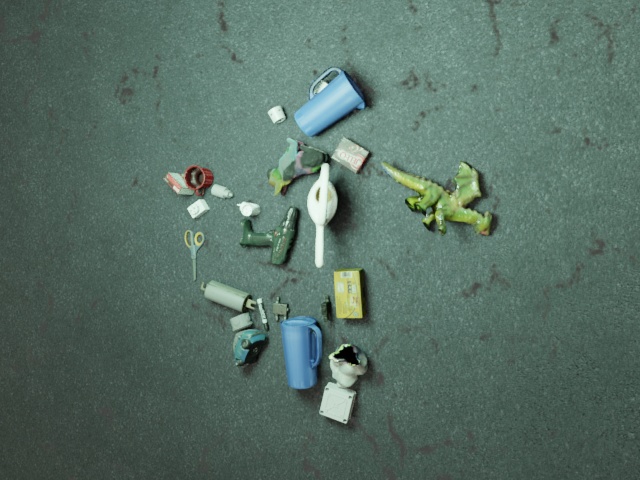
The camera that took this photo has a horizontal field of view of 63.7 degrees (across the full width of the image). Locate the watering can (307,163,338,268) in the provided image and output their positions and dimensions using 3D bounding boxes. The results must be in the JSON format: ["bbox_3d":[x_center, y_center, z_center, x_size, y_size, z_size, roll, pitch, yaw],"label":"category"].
[{"bbox_3d":[0.005,-0.090,1.781,0.104,0.225,0.347,5,94,0],"label":"watering can"}]

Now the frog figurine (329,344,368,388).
[{"bbox_3d":[0.104,0.455,1.842,0.137,0.126,0.156,-3,128,10],"label":"frog figurine"}]

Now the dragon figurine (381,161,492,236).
[{"bbox_3d":[0.417,-0.166,1.727,0.243,0.121,0.412,-36,83,-2],"label":"dragon figurine"}]
